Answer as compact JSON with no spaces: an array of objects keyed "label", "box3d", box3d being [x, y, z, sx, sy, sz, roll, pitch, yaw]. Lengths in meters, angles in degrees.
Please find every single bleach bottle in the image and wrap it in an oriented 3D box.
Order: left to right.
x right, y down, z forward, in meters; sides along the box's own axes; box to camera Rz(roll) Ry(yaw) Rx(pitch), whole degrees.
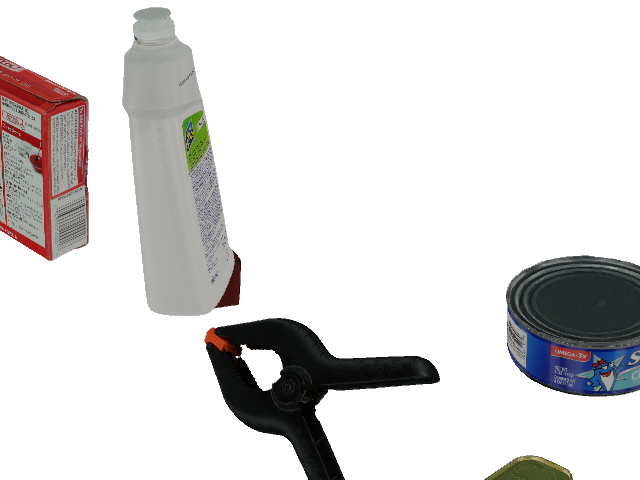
[{"label":"bleach bottle","box3d":[-0.118,-0.066,0.864,0.068,0.251,0.102,2,32,8]}]

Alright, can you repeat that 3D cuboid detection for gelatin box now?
[{"label":"gelatin box","box3d":[-0.155,-0.044,0.557,0.073,0.089,0.030,26,36,29]}]

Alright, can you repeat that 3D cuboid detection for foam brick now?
[{"label":"foam brick","box3d":[-0.126,0.038,1.100,0.078,0.051,0.053,-6,20,-19]}]

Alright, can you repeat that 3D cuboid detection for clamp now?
[{"label":"clamp","box3d":[-0.014,0.113,0.719,0.172,0.120,0.039,17,-14,33]}]

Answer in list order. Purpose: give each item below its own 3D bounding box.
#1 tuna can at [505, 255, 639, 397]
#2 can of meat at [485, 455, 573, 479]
[{"label":"tuna can","box3d":[0.139,0.043,0.551,0.086,0.034,0.086,-4,28,2]},{"label":"can of meat","box3d":[0.163,0.242,0.888,0.101,0.084,0.058,-22,27,-37]}]
